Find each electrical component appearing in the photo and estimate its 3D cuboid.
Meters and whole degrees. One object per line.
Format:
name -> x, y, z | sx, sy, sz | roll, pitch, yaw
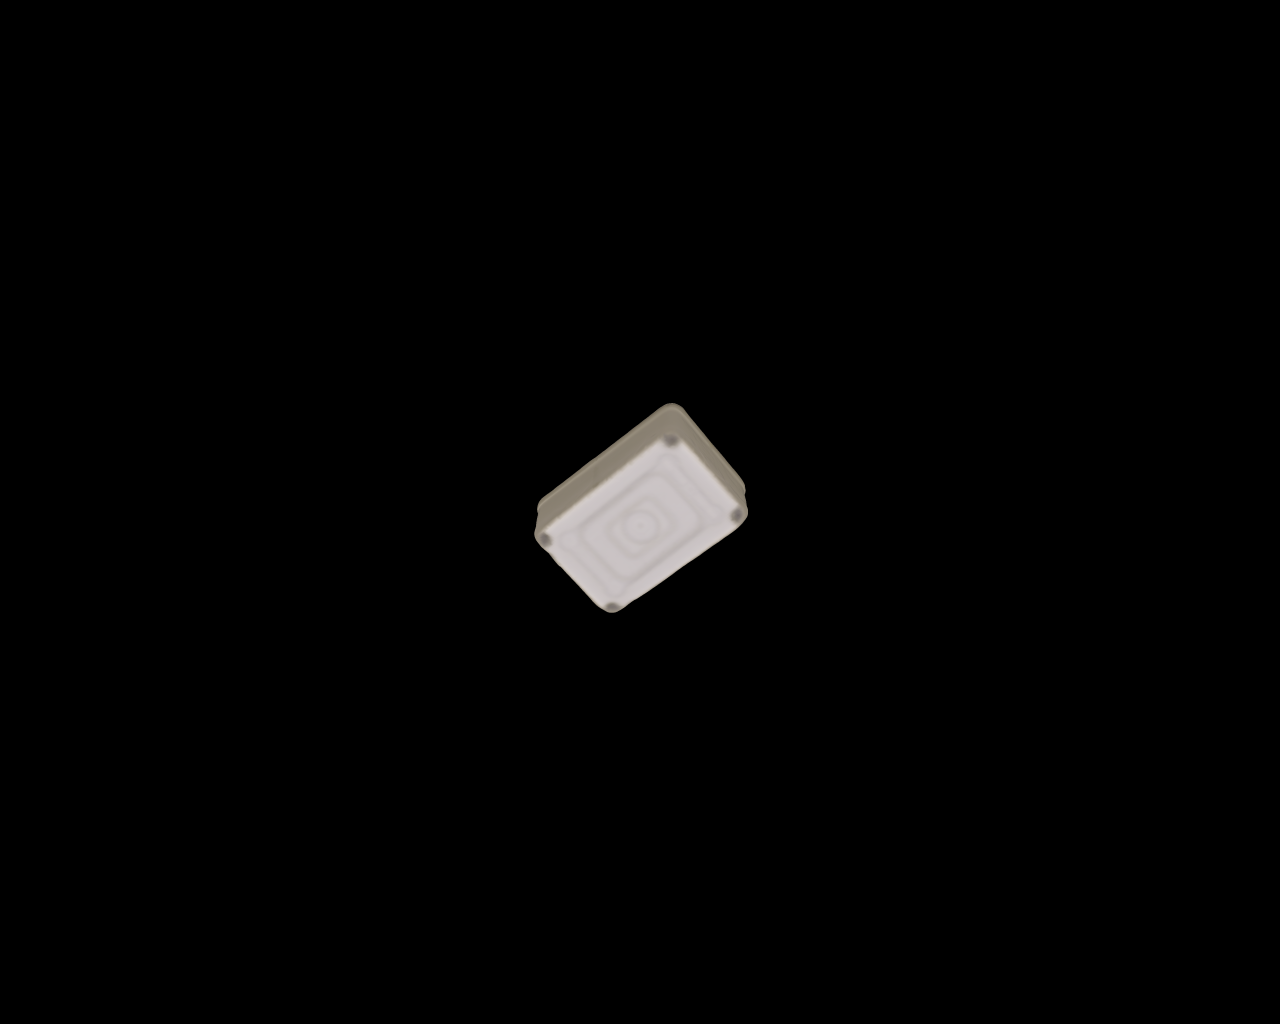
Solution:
electrical component -> 0.001, -0.003, 0.650 | 0.113, 0.078, 0.057 | -36, 19, 15
